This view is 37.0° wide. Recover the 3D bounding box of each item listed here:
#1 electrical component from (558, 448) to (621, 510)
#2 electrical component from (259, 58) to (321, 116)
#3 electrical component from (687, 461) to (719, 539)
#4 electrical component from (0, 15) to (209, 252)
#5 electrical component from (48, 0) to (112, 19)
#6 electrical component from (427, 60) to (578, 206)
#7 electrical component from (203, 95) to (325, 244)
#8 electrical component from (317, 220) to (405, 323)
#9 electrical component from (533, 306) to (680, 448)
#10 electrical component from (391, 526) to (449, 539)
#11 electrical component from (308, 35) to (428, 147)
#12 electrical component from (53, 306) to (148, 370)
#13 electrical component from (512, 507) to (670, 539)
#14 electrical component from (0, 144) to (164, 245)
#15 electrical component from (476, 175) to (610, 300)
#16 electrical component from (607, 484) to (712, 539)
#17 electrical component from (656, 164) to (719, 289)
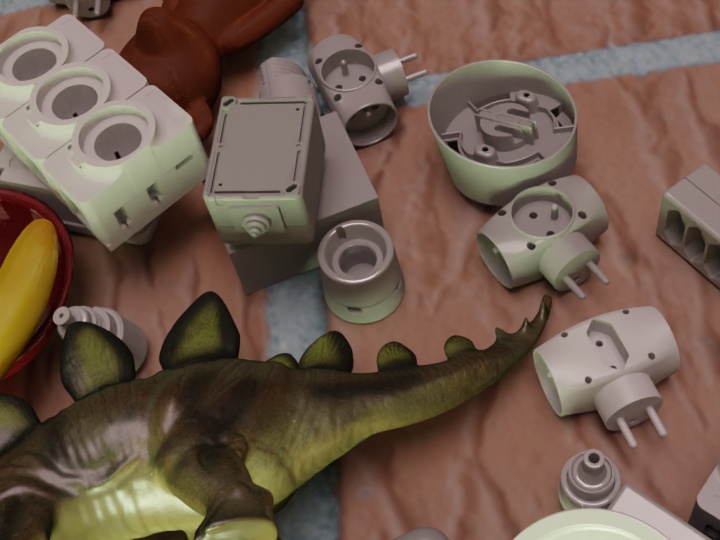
[{"bbox_3d":[0.130,0.118,0.605,0.035,0.061,0.035,-4,57,6],"label":"electrical component"},{"bbox_3d":[-0.052,-0.123,0.798,0.043,0.043,0.081,-12,57,1],"label":"electrical component"},{"bbox_3d":[0.277,0.093,0.599,0.105,0.060,0.186,31,67,25],"label":"electrical component"},{"bbox_3d":[-0.184,-0.098,0.721,0.089,0.061,0.150,-40,61,-16],"label":"electrical component"},{"bbox_3d":[-0.227,-0.239,0.898,0.077,0.043,0.079,-8,57,3],"label":"electrical component"},{"bbox_3d":[0.101,-0.094,0.740,0.099,0.064,0.099,-9,47,10],"label":"electrical component"},{"bbox_3d":[-0.059,-0.056,0.682,0.062,0.061,0.096,0,58,9],"label":"electrical component"},{"bbox_3d":[0.000,0.000,0.709,0.055,0.047,0.055,-4,57,6],"label":"electrical component"},{"bbox_3d":[0.155,0.069,0.643,0.077,0.043,0.079,-20,57,-4],"label":"electrical component"},{"bbox_3d":[0.039,0.190,0.574,0.054,0.059,0.095,-24,57,-7],"label":"electrical component"},{"bbox_3d":[0.011,-0.140,0.799,0.079,0.044,0.077,-22,57,-6],"label":"electrical component"},{"bbox_3d":[-0.170,0.043,0.693,0.040,0.078,0.040,-8,65,18],"label":"electrical component"},{"bbox_3d":[0.121,0.172,0.532,0.108,0.060,0.108,-4,78,21],"label":"electrical component"},{"bbox_3d":[-0.195,-0.070,0.778,0.113,0.057,0.078,11,60,15],"label":"electrical component"},{"bbox_3d":[0.129,-0.014,0.699,0.077,0.044,0.079,-30,57,-11],"label":"electrical component"},{"bbox_3d":[0.158,0.172,0.576,0.083,0.047,0.075,33,81,26],"label":"electrical component"},{"bbox_3d":[0.249,-0.031,0.691,0.076,0.047,0.083,-34,59,-14],"label":"electrical component"}]
